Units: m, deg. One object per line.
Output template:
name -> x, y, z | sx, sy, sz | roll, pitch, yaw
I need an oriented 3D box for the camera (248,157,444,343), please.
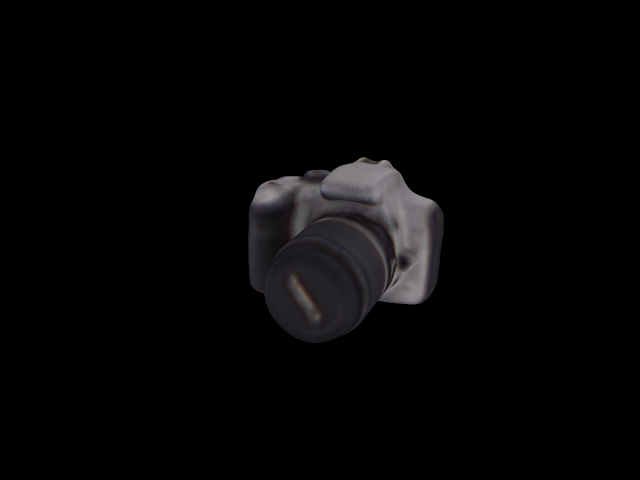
camera -> 0.004, 0.001, 0.400 | 0.142, 0.101, 0.137 | 9, 24, 22
